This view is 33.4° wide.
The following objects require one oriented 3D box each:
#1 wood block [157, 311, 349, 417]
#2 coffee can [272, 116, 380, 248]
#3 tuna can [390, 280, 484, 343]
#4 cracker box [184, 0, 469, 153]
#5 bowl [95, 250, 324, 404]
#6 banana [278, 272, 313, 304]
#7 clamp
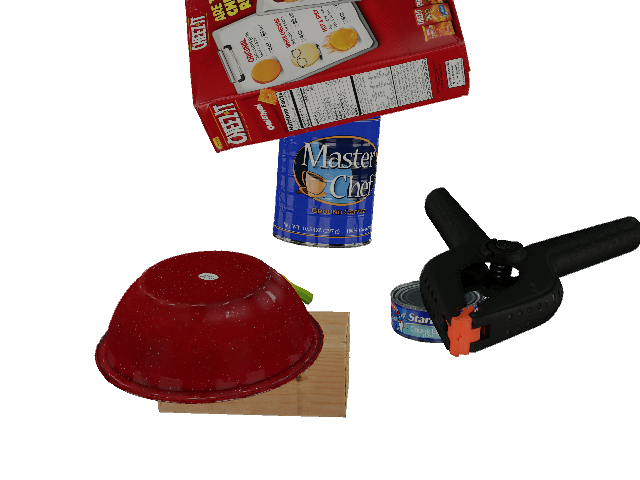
[{"bbox_3d":[-0.073,0.135,1.182,0.206,0.091,0.090,1,22,4],"label":"wood block"},{"bbox_3d":[0.006,-0.071,1.082,0.103,0.140,0.103,4,12,-1],"label":"coffee can"},{"bbox_3d":[0.107,0.064,0.972,0.086,0.034,0.086,-1,15,0],"label":"tuna can"},{"bbox_3d":[0.002,-0.171,0.875,0.214,0.164,0.072,-13,-36,6],"label":"cracker box"},{"bbox_3d":[-0.078,0.050,0.746,0.162,0.055,0.162,-2,23,0],"label":"bowl"},{"bbox_3d":[-0.109,0.066,0.965,0.198,0.069,0.037,-20,26,13],"label":"banana"},{"bbox_3d":[0.118,0.016,0.743,0.165,0.036,0.209,13,29,27],"label":"clamp"}]
